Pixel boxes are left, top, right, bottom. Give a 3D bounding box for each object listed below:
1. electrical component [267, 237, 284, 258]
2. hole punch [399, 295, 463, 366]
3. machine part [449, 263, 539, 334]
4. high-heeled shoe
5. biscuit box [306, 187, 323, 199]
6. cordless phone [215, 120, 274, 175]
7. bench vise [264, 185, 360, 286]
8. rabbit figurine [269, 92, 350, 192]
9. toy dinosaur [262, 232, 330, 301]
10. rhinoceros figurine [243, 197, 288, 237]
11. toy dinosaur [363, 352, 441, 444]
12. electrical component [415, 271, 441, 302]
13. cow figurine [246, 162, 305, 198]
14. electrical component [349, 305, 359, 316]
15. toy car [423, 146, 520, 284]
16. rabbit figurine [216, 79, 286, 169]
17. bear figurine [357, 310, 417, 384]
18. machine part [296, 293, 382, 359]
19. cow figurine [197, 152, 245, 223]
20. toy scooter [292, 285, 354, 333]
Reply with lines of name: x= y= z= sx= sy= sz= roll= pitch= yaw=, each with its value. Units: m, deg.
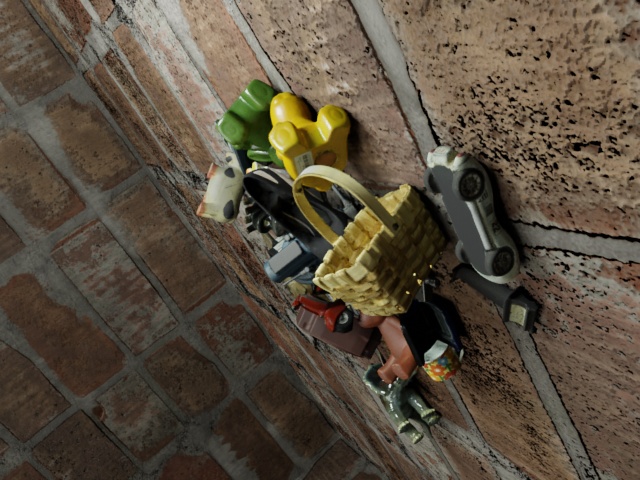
electrical component: x=-0.058 y=0.029 z=1.317 sx=0.134 sy=0.115 sz=0.058 roll=34 pitch=152 yaw=43
hole punch: x=0.200 y=0.153 z=0.999 sx=0.142 sy=0.092 sz=0.116 roll=59 pitch=-166 yaw=-25
machine part: x=0.251 y=0.077 z=0.774 sx=0.139 sy=0.039 sz=0.084 roll=35 pitch=165 yaw=37
high-heeled shoe: x=-0.022 y=-0.028 z=0.876 sx=0.249 sy=0.086 sz=0.145 roll=45 pitch=-165 yaw=23
biscuit box: x=-0.020 y=-0.050 z=1.155 sx=0.063 sy=0.059 sz=0.202 roll=36 pitch=157 yaw=38
cordless phone: x=-0.182 y=-0.234 z=1.158 sx=0.184 sy=0.089 sz=0.146 roll=45 pitch=163 yaw=32
bench vise: x=0.004 y=0.005 z=1.074 sx=0.129 sy=0.223 sz=0.240 roll=45 pitch=-168 yaw=20
rabbit figurine: x=-0.021 y=-0.171 z=0.878 sx=0.173 sy=0.122 sz=0.162 roll=56 pitch=178 yaw=34
toy dinosaur: x=-0.048 y=0.122 z=1.509 sx=0.471 sy=0.105 sz=0.198 roll=57 pitch=166 yaw=-4
rhinoceros figurine: x=-0.135 y=-0.057 z=1.356 sx=0.190 sy=0.112 sz=0.073 roll=-134 pitch=41 yaw=-62
toy dinosaur: x=0.220 y=0.431 z=1.453 sx=0.192 sy=0.131 sz=0.404 roll=54 pitch=172 yaw=34
electrical component: x=0.178 y=0.078 z=0.946 sx=0.094 sy=0.021 sz=0.063 roll=20 pitch=123 yaw=57
cow figurine: x=-0.088 y=-0.110 z=1.044 sx=0.167 sy=0.098 sz=0.068 roll=-149 pitch=67 yaw=-64
electrical component: x=0.107 y=0.160 z=1.284 sx=0.075 sy=0.048 sz=0.119 roll=24 pitch=147 yaw=58
toy car: x=0.192 y=-0.030 z=0.674 sx=0.201 sy=0.056 sz=0.074 roll=61 pitch=166 yaw=-24
rabbit figurine: x=-0.101 y=-0.187 z=1.000 sx=0.170 sy=0.121 sz=0.159 roll=39 pitch=169 yaw=-13
bear figurine: x=0.135 y=0.192 z=1.151 sx=0.196 sy=0.132 sz=0.120 roll=45 pitch=153 yaw=1
machine part: x=0.044 y=0.210 z=1.317 sx=0.201 sy=0.087 sz=0.201 roll=27 pitch=177 yaw=-2
cow figurine: x=-0.204 y=-0.132 z=1.266 sx=0.127 sy=0.195 sz=0.085 roll=19 pitch=165 yaw=-18
toy scooter: x=0.012 y=0.115 z=1.172 sx=0.135 sy=0.184 sz=0.075 roll=6 pitch=143 yaw=5
